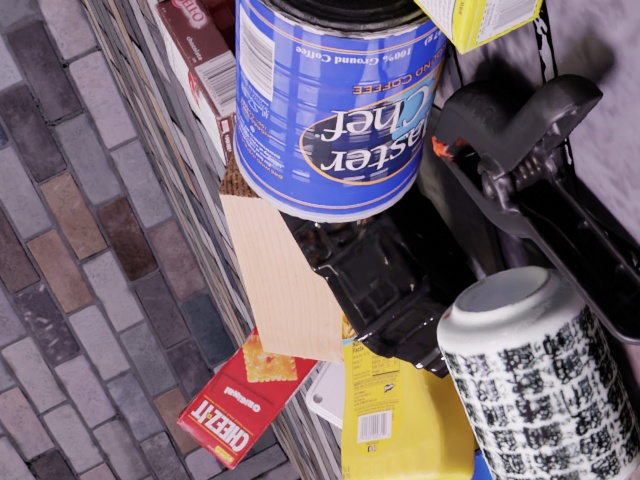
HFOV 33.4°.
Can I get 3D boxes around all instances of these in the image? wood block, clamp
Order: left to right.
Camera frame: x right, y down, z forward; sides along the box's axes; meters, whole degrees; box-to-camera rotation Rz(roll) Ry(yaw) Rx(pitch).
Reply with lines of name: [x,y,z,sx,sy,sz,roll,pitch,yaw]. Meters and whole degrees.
wood block: [-0.005,0.000,0.795,0.206,0.091,0.090,80,-159,-54]
clamp: [0.091,-0.037,0.477,0.172,0.039,0.120,48,158,57]

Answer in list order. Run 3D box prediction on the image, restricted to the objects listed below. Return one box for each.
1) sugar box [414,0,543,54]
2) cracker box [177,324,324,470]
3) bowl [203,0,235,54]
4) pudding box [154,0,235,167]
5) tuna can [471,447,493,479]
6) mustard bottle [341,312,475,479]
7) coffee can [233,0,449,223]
sugar box: [0.026,-0.167,0.423,0.176,0.048,0.093,57,165,22]
cracker box: [-0.038,0.104,0.974,0.072,0.213,0.164,39,168,4]
bowl: [-0.049,-0.174,0.780,0.162,0.055,0.162,60,169,18]
pudding box: [-0.083,-0.122,0.818,0.113,0.039,0.090,62,171,19]
tuna can: [0.119,0.166,0.717,0.034,0.086,0.086,59,169,33]
mustard bottle: [0.053,0.063,0.696,0.096,0.058,0.191,-23,62,51]
coffee can: [0.009,-0.089,0.518,0.103,0.102,0.140,58,160,27]
